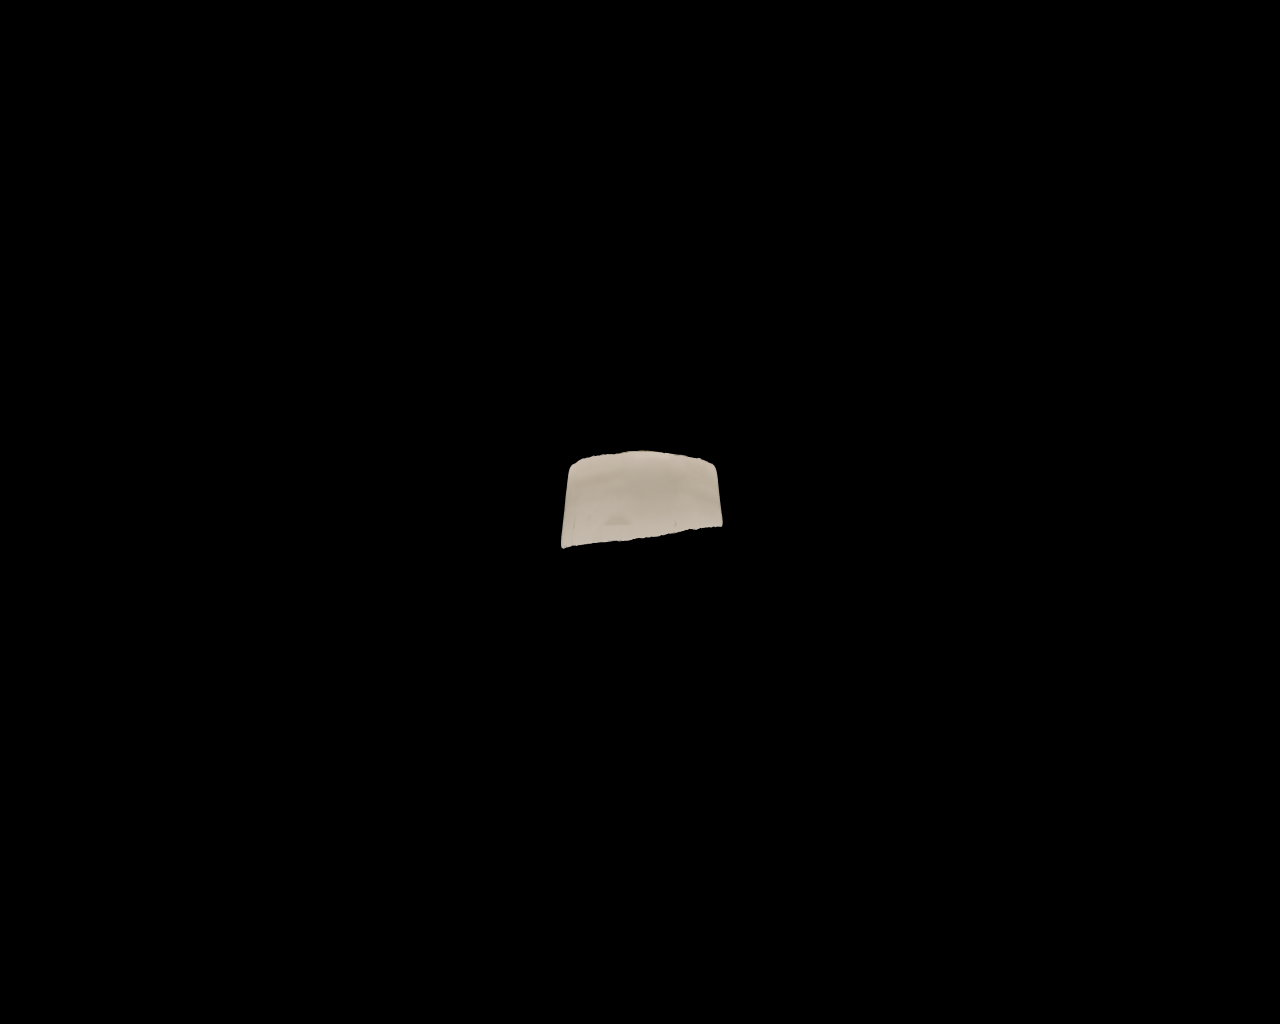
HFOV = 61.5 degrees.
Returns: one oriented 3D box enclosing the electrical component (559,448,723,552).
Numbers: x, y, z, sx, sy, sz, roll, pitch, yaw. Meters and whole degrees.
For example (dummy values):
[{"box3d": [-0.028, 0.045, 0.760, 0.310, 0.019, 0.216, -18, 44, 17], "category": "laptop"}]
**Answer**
[{"box3d": [0.001, -0.003, 0.650, 0.099, 0.064, 0.099, 0, -11, 0], "category": "electrical component"}]
